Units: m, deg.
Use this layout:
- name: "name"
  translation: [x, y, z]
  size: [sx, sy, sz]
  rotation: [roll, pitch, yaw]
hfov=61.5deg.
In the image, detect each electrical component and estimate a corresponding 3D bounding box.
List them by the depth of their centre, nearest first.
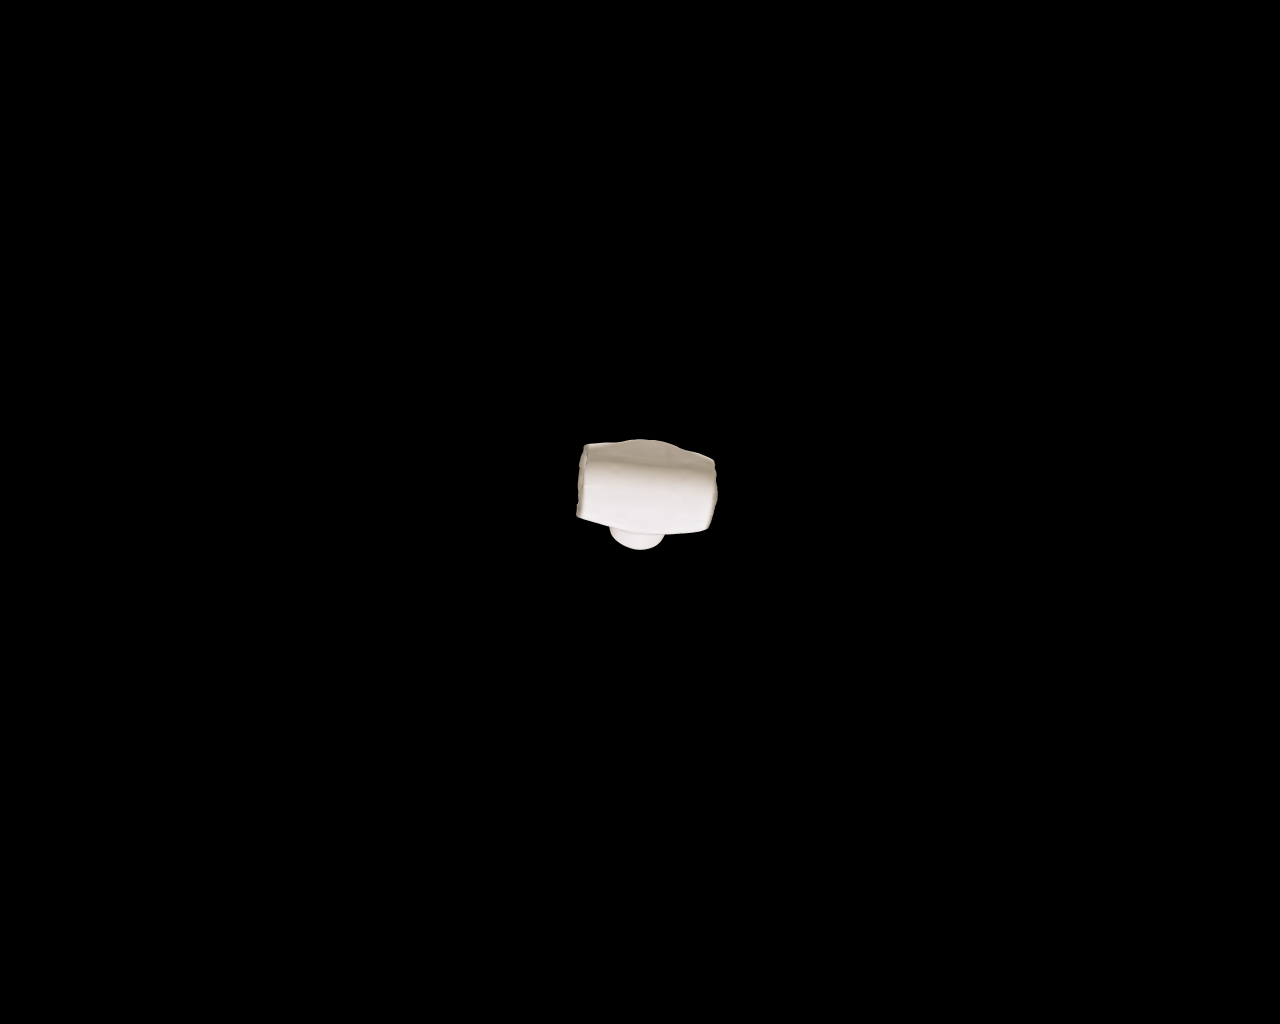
- name: "electrical component"
  translation: [0.001, -0.003, 0.650]
  size: [0.077, 0.044, 0.079]
  rotation: [6, -43, -7]
